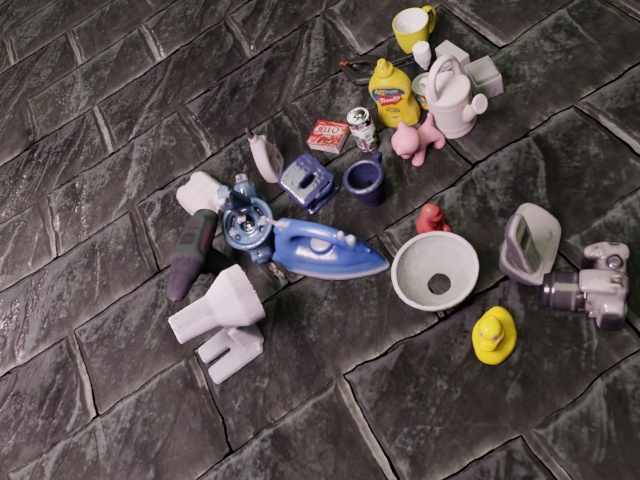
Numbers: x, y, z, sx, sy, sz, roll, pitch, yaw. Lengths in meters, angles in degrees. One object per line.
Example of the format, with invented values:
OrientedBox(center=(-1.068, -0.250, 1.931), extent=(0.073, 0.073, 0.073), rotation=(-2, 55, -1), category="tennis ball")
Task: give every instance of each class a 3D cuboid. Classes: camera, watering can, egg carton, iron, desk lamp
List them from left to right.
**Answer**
OrientedBox(center=(-0.286, -0.103, 1.423), extent=(0.149, 0.070, 0.107), rotation=(35, 79, 34), category="egg carton")
OrientedBox(center=(-0.188, 0.167, 1.136), extent=(0.203, 0.214, 0.117), rotation=(-38, 55, -2), category="desk lamp")
OrientedBox(center=(0.011, 0.004, 1.194), extent=(0.257, 0.142, 0.119), rotation=(8, 65, 26), category="iron")
OrientedBox(center=(0.284, -0.316, 1.237), extent=(0.172, 0.195, 0.101), rotation=(13, 67, 28), category="watering can")
OrientedBox(center=(0.461, 0.072, 0.997), extent=(0.136, 0.101, 0.143), rotation=(2, 63, 23), category="camera")

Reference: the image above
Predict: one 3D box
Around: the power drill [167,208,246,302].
OrientedBox(center=(-0.240, 0.059, 1.223), extent=(0.075, 0.209, 0.229), rotation=(-7, 59, 19), category="power drill")

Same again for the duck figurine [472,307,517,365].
OrientedBox(center=(0.307, 0.161, 1.017), extent=(0.077, 0.086, 0.105), rotation=(11, 66, 27), category="duck figurine")

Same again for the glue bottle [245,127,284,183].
OrientedBox(center=(-0.137, -0.212, 1.361), extent=(0.037, 0.174, 0.078), rotation=(-1, 61, 22), category="glue bottle")

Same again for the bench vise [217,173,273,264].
OrientedBox(center=(-0.183, -0.070, 1.269), extent=(0.121, 0.220, 0.207), rotation=(-35, 55, 0), category="bench vise")

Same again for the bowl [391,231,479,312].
OrientedBox(center=(0.227, 0.070, 1.109), extent=(0.167, 0.075, 0.167), rotation=(-10, 58, 17), category="bowl")

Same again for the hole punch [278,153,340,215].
OrientedBox(center=(-0.025, -0.132, 1.319), extent=(0.109, 0.091, 0.100), rotation=(-46, 55, -8), category="hole punch")

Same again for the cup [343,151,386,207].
OrientedBox(center=(0.112, -0.128, 1.259), extent=(0.091, 0.095, 0.118), rotation=(20, 71, 30), category="cup")

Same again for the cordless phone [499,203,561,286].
OrientedBox(center=(0.375, -0.014, 1.030), extent=(0.093, 0.185, 0.148), rotation=(12, 67, 28), category="cordless phone")

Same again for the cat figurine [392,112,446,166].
OrientedBox(center=(0.208, -0.226, 1.263), extent=(0.128, 0.118, 0.067), rotation=(-43, 55, -6), category="cat figurine")

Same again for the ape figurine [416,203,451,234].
OrientedBox(center=(0.229, -0.041, 1.162), extent=(0.076, 0.092, 0.078), rotation=(6, 64, 25), category="ape figurine")
